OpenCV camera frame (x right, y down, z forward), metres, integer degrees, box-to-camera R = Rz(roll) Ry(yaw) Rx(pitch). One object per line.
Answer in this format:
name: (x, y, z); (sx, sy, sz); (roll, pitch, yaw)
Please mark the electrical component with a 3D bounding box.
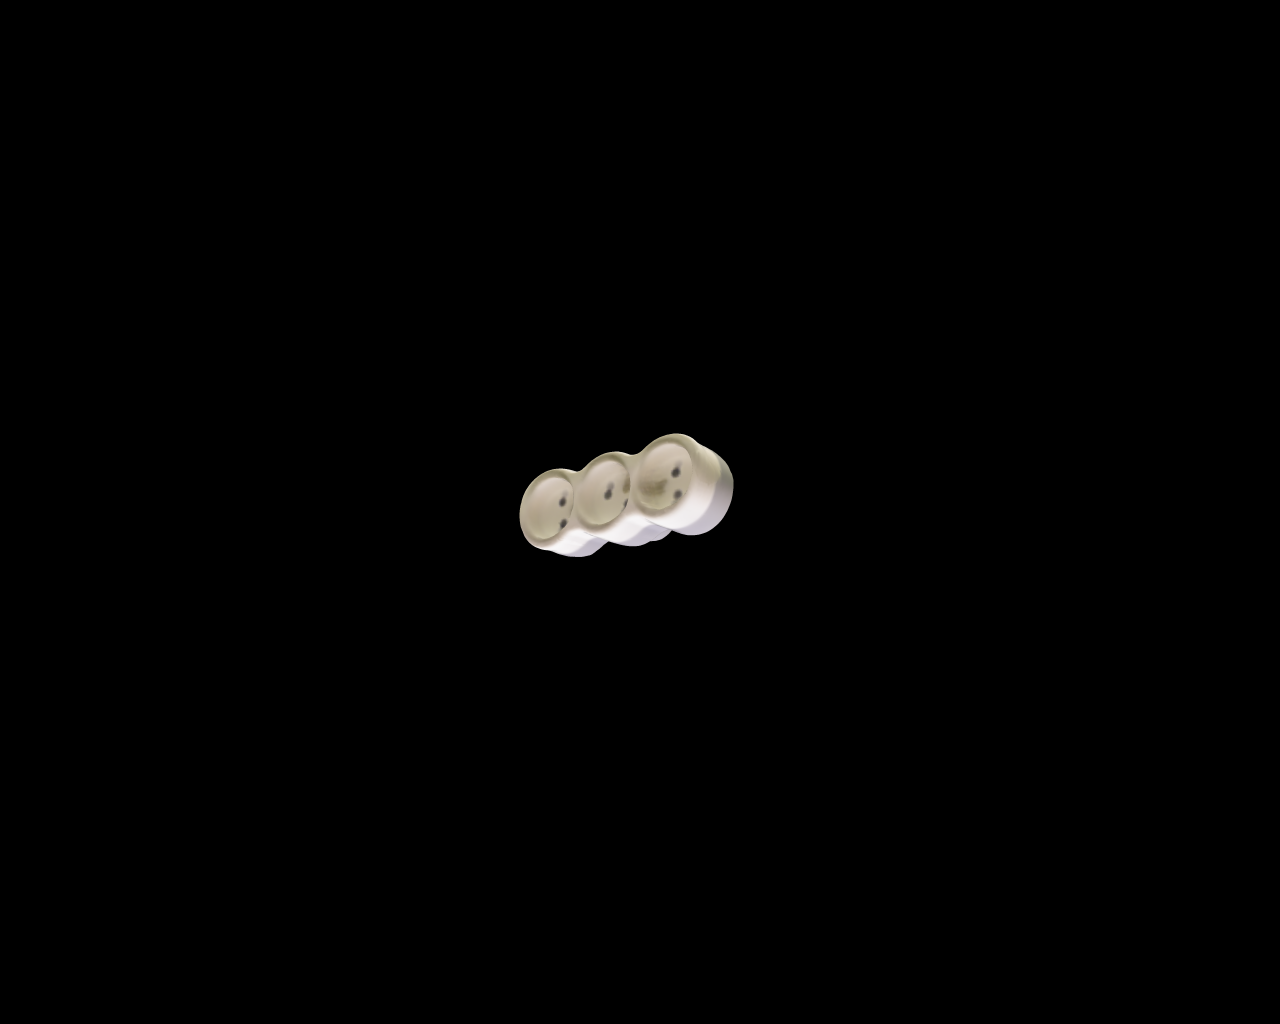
electrical component: (0.001, -0.003, 0.650); (0.138, 0.052, 0.073); (-13, -22, 36)
